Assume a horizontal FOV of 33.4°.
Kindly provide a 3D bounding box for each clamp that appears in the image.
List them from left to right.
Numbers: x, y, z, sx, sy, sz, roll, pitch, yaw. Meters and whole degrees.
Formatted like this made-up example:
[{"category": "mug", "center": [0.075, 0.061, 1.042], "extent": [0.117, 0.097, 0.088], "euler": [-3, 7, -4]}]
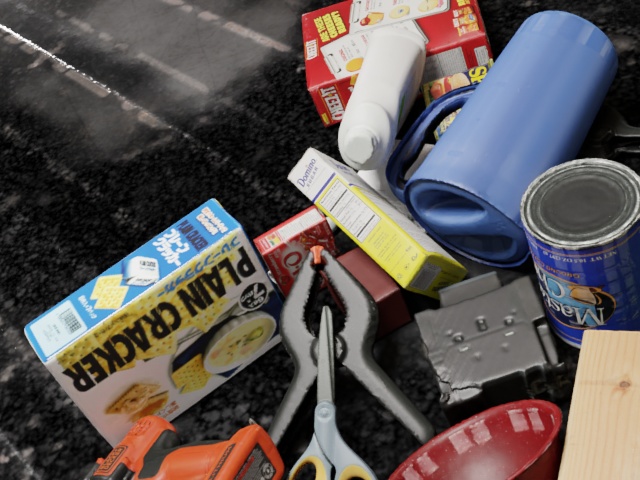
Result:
[{"category": "clamp", "center": [0.022, 0.106, 0.963], "extent": [0.165, 0.036, 0.210], "euler": [-5, 71, 15]}, {"category": "clamp", "center": [0.283, -0.089, 1.076], "extent": [0.120, 0.039, 0.172], "euler": [-38, 37, -17]}]

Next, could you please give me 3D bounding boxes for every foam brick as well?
[{"category": "foam brick", "center": [0.044, 0.053, 1.037], "extent": [0.051, 0.053, 0.078], "euler": [-31, 44, -6]}]

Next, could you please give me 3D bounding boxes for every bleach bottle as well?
[{"category": "bleach bottle", "center": [0.060, -0.141, 1.093], "extent": [0.068, 0.103, 0.250], "euler": [12, 25, 6]}]

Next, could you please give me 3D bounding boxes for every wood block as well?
[{"category": "wood block", "center": [0.234, 0.177, 0.800], "extent": [0.091, 0.090, 0.206], "euler": [0, 48, 26]}]

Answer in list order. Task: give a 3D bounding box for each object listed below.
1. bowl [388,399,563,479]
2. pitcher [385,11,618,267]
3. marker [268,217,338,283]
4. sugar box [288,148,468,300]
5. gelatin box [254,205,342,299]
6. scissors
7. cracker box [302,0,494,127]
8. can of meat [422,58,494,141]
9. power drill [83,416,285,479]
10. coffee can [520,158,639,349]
[{"category": "bowl", "center": [0.127, 0.191, 0.830], "extent": [0.162, 0.055, 0.162], "euler": [-30, 7, 4]}, {"category": "pitcher", "center": [0.185, -0.107, 1.047], "extent": [0.242, 0.149, 0.145], "euler": [-57, 10, -21]}, {"category": "marker", "center": [-0.007, 0.001, 1.136], "extent": [0.121, 0.020, 0.020], "euler": [-44, 46, -20]}, {"category": "sugar box", "center": [0.054, -0.015, 1.037], "extent": [0.176, 0.093, 0.048], "euler": [41, 101, 31]}, {"category": "gelatin box", "center": [-0.017, 0.017, 1.073], "extent": [0.073, 0.089, 0.030], "euler": [-30, 45, -5]}, {"category": "scissors", "center": [0.022, 0.161, 0.917], "extent": [0.096, 0.016, 0.201], "euler": [11, 76, 18]}, {"category": "cracker box", "center": [0.092, -0.235, 1.286], "extent": [0.214, 0.072, 0.164], "euler": [-16, 42, 11]}, {"category": "can of meat", "center": [0.163, -0.143, 1.173], "extent": [0.084, 0.057, 0.102], "euler": [-17, 43, 12]}, {"category": "power drill", "center": [-0.136, 0.220, 0.909], "extent": [0.188, 0.057, 0.184], "euler": [-9, 33, 37]}, {"category": "coffee can", "center": [0.236, 0.015, 0.920], "extent": [0.103, 0.140, 0.103], "euler": [-13, 44, 13]}]
